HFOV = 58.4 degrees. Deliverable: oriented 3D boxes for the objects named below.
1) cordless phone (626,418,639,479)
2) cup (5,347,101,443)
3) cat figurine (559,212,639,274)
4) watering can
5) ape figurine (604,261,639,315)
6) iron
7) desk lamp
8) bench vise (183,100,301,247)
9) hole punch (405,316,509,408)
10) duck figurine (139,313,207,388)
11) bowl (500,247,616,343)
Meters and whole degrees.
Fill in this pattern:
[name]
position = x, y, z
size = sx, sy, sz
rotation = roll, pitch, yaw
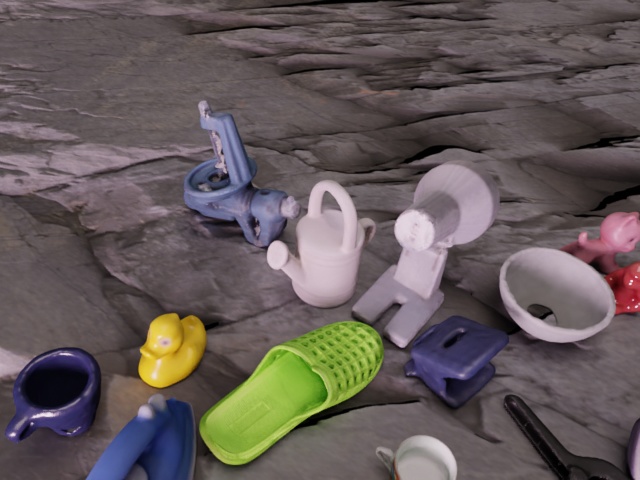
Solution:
[cordless phone]
position = 0.450, 0.230, 0.649
size = 0.147, 0.185, 0.094
rotation = 11, 45, 5
[cup]
position = -0.302, 0.196, 0.661
size = 0.091, 0.095, 0.118
rotation = 21, 46, 14
[cat figurine]
position = 0.468, -0.003, 0.935
size = 0.128, 0.118, 0.067
rotation = -8, 46, -15
[watering can]
position = 0.009, 0.004, 0.820
size = 0.100, 0.194, 0.173
rotation = 28, 48, 21
[ape figurine]
position = 0.474, 0.070, 0.881
size = 0.077, 0.092, 0.076
rotation = 28, 48, 21
[iron]
position = -0.199, 0.246, 0.588
size = 0.118, 0.141, 0.258
rotation = 15, 45, 8
[desk lamp]
position = 0.153, 0.010, 0.817
size = 0.117, 0.213, 0.204
rotation = 30, 49, 22
[bench vise]
position = -0.122, -0.109, 0.902
size = 0.207, 0.220, 0.121
rotation = 10, 45, 4
[hole punch]
position = 0.181, 0.150, 0.766
size = 0.109, 0.091, 0.100
rotation = -31, 55, -32
[duck figurine]
position = -0.194, 0.129, 0.747
size = 0.077, 0.086, 0.105
rotation = 26, 48, 19
[bowl]
position = 0.342, 0.093, 0.854
size = 0.167, 0.075, 0.167
rotation = 3, 44, -3
